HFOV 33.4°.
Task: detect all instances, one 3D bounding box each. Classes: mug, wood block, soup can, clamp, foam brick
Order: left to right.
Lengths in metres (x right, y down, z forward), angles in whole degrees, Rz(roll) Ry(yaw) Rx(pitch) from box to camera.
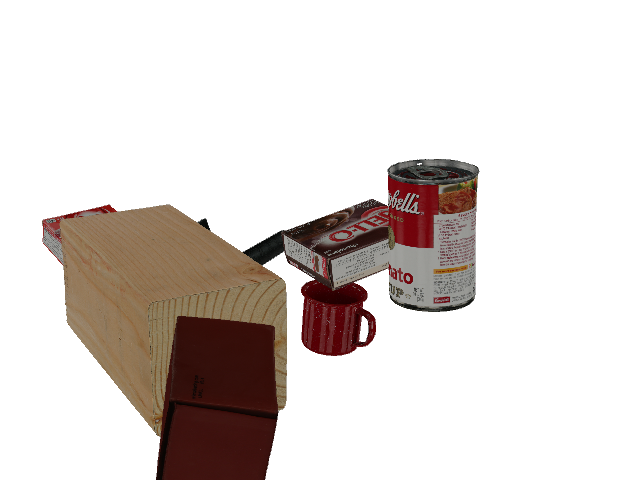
[{"bbox_3d":[-0.107,0.046,0.735,0.090,0.090,0.206,-9,19,-26],"label":"wood block"},{"bbox_3d":[-0.051,0.080,0.527,0.053,0.051,0.078,8,26,-7],"label":"foam brick"},{"bbox_3d":[-0.103,0.033,1.252,0.120,0.039,0.171,-2,40,10],"label":"clamp"},{"bbox_3d":[0.026,0.111,1.481,0.117,0.081,0.093,17,24,29],"label":"mug"},{"bbox_3d":[0.085,-0.005,0.807,0.068,0.102,0.068,-1,17,0],"label":"soup can"}]

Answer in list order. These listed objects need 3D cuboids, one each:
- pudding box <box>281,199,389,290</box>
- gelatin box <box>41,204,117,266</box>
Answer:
[{"bbox_3d":[0.033,0.002,1.033,0.113,0.039,0.090,-23,26,-24],"label":"pudding box"},{"bbox_3d":[-0.211,0.003,1.008,0.073,0.030,0.089,-16,39,-35],"label":"gelatin box"}]
